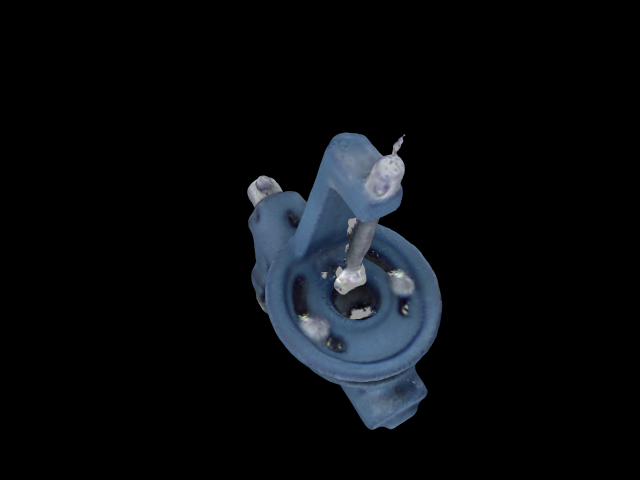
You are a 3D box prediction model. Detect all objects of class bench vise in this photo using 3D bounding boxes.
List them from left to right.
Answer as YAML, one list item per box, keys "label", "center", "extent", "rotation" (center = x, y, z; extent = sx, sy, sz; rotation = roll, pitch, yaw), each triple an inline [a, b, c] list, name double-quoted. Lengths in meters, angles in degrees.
- label: "bench vise"
  center: [-0.004, 0.008, 0.394]
  extent: [0.206, 0.220, 0.122]
  rotation: [31, 53, 27]
